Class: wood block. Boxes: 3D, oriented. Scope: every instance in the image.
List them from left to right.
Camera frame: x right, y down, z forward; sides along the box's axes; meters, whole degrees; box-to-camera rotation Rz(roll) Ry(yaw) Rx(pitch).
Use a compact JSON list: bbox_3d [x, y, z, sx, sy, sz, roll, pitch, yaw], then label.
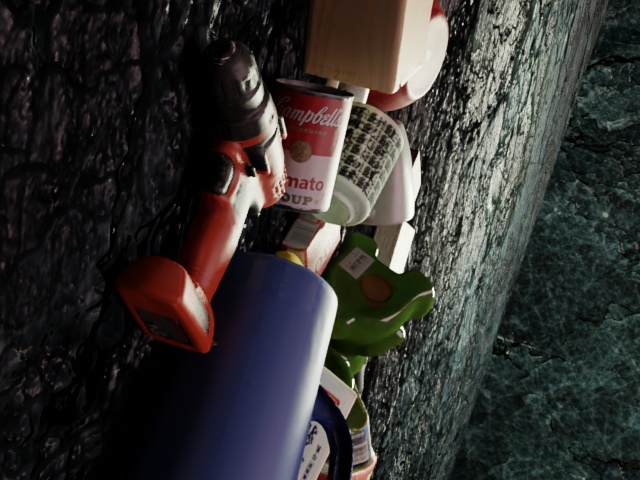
[{"bbox_3d":[0.050,-0.245,0.924,0.090,0.090,0.206,-47,150,-55],"label":"wood block"}]

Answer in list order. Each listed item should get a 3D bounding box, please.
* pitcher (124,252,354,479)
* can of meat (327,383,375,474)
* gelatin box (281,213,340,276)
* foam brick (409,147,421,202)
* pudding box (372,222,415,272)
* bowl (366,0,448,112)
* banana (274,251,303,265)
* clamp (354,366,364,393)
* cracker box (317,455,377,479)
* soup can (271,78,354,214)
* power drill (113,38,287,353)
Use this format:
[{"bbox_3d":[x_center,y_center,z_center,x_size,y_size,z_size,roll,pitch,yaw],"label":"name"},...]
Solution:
[{"bbox_3d":[-0.057,0.140,0.829,0.149,0.145,0.242,50,50,-48],"label":"pitcher"},{"bbox_3d":[0.025,0.214,1.273,0.084,0.057,0.102,84,-14,-46],"label":"can of meat"},{"bbox_3d":[-0.007,0.001,1.074,0.073,0.030,0.089,88,25,-48],"label":"gelatin box"},{"bbox_3d":[0.089,-0.073,1.280,0.078,0.051,0.053,79,30,-58],"label":"foam brick"},{"bbox_3d":[0.086,0.027,1.390,0.090,0.039,0.113,30,75,-73],"label":"pudding box"},{"bbox_3d":[0.088,-0.198,1.108,0.161,0.055,0.162,-46,148,-40],"label":"bowl"},{"bbox_3d":[-0.037,0.074,1.038,0.069,0.037,0.198,-54,155,-40],"label":"banana"},{"bbox_3d":[0.045,0.132,1.355,0.171,0.039,0.120,38,64,-67],"label":"clamp"},{"bbox_3d":[-0.002,0.375,1.373,0.164,0.072,0.214,21,86,-73],"label":"cracker box"},{"bbox_3d":[-0.015,-0.080,0.904,0.068,0.068,0.102,-26,131,-68],"label":"soup can"},{"bbox_3d":[-0.079,-0.027,0.762,0.184,0.057,0.187,75,35,-60],"label":"power drill"}]
